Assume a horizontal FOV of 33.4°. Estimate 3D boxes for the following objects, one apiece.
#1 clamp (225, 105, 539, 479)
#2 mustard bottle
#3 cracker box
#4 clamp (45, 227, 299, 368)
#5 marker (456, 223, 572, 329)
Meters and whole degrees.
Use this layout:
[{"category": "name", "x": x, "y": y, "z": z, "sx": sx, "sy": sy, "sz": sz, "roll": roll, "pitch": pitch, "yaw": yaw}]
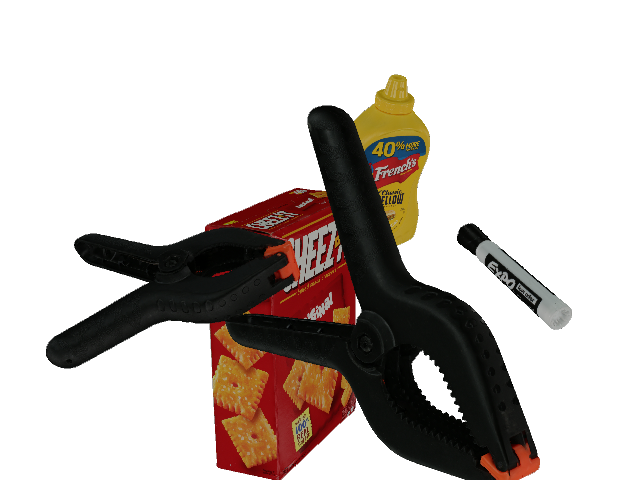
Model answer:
[{"category": "clamp", "x": 0.034, "y": 0.039, "z": 0.555, "sx": 0.036, "sy": 0.165, "sz": 0.210, "roll": -14, "pitch": 41, "yaw": -42}, {"category": "mustard bottle", "x": 0.069, "y": -0.085, "z": 1.144, "sx": 0.096, "sy": 0.192, "sz": 0.058, "roll": -6, "pitch": 32, "yaw": -23}, {"category": "cracker box", "x": -0.027, "y": 0.075, "z": 0.930, "sx": 0.072, "sy": 0.214, "sz": 0.164, "roll": 7, "pitch": 16, "yaw": 25}, {"category": "clamp", "x": -0.102, "y": 0.035, "z": 0.712, "sx": 0.172, "sy": 0.120, "sz": 0.039, "roll": -6, "pitch": -43, "yaw": 17}, {"category": "marker", "x": 0.134, "y": 0.022, "z": 0.756, "sx": 0.020, "sy": 0.020, "sz": 0.121, "roll": 0, "pitch": 30, "yaw": -30}]
